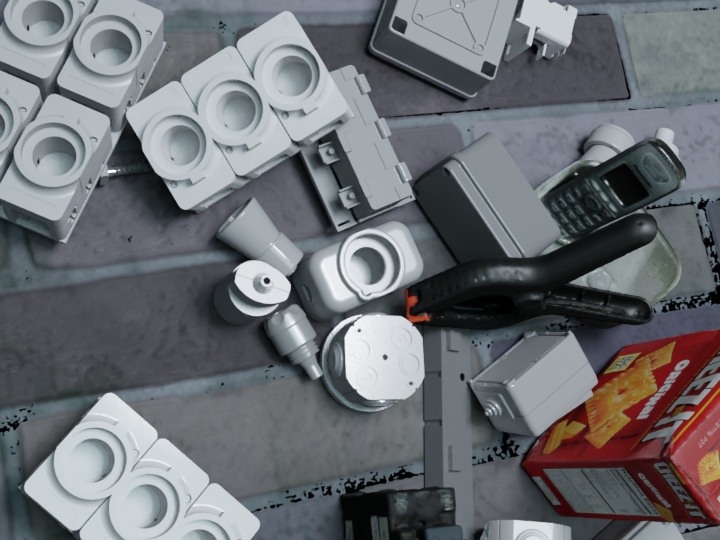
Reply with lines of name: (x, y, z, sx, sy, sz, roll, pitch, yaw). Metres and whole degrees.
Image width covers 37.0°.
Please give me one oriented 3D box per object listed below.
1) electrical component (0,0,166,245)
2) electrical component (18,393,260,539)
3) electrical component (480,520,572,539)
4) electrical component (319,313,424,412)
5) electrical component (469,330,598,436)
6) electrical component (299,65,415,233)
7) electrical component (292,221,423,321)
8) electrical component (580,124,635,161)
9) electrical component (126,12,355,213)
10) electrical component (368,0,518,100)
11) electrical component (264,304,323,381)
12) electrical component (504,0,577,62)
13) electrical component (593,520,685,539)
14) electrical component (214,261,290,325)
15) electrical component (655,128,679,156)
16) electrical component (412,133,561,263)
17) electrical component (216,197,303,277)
electrical component: (-0.233, -0.129, 0.810, 0.105, 0.060, 0.186, 23, 71, -3)
electrical component: (-0.160, 0.172, 0.783, 0.150, 0.062, 0.089, 43, 67, -8)
electrical component: (0.135, 0.233, 0.874, 0.080, 0.080, 0.051, 12, 69, -18)
electrical component: (0.011, 0.074, 0.875, 0.080, 0.051, 0.080, 4, 77, -20)
electrical component: (0.145, 0.102, 0.912, 0.096, 0.062, 0.061, -36, 103, -24)
electrical component: (-0.007, -0.103, 0.900, 0.079, 0.063, 0.121, -24, 88, -24)
electrical component: (0.000, 0.000, 0.883, 0.095, 0.059, 0.053, -23, 87, -24)
electrical component: (0.226, -0.102, 0.999, 0.045, 0.045, 0.055, 36, 68, -10)
electrical component: (-0.092, -0.121, 0.836, 0.150, 0.062, 0.089, -31, 89, 5)
electrical component: (0.077, -0.226, 0.962, 0.109, 0.056, 0.108, 23, 72, -15)
electrical component: (-0.050, 0.060, 0.865, 0.035, 0.035, 0.061, -32, 93, -24)
electrical component: (0.166, -0.232, 1.007, 0.064, 0.042, 0.081, 21, 73, -19)
electrical component: (0.238, 0.276, 0.916, 0.109, 0.056, 0.108, -34, 92, -24)
electrical component: (-0.083, 0.016, 0.835, 0.043, 0.081, 0.043, 4, 77, -20)
electrical component: (0.284, -0.105, 1.023, 0.043, 0.043, 0.062, 25, 69, -14)
electrical component: (0.107, -0.050, 0.924, 0.057, 0.078, 0.113, -36, 92, -27)
electrical component: (-0.078, -0.021, 0.868, 0.065, 0.044, 0.044, 44, 67, -12)
